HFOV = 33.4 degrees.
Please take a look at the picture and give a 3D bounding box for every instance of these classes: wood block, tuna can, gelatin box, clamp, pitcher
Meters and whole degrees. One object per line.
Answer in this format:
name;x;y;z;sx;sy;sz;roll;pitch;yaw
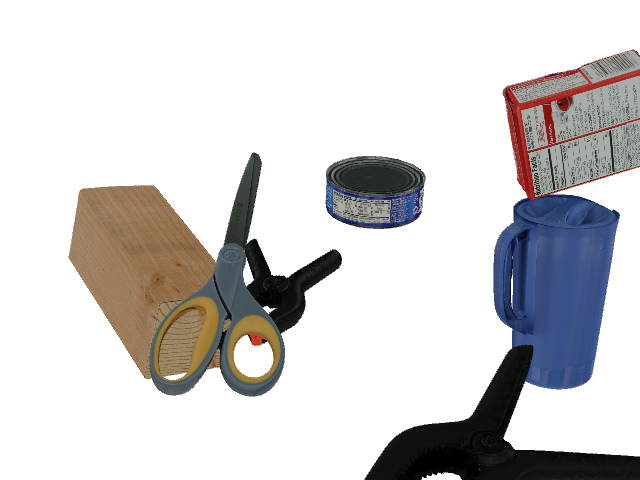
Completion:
wood block;-0.171;0.035;1.077;0.090;0.091;0.206;-5;35;-35
tuna can;0.047;-0.042;0.922;0.086;0.034;0.086;1;26;-1
gelatin box;0.166;-0.074;0.684;0.089;0.073;0.030;-16;37;2
clamp;-0.040;0.057;1.251;0.120;0.039;0.171;-3;40;10
pitcher;0.304;0.070;1.401;0.149;0.243;0.145;5;21;13
clamp;0.107;0.137;0.693;0.209;0.036;0.165;-14;31;-19

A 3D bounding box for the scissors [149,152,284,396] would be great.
scissors;-0.046;0.026;0.730;0.096;0.201;0.016;21;-33;11
